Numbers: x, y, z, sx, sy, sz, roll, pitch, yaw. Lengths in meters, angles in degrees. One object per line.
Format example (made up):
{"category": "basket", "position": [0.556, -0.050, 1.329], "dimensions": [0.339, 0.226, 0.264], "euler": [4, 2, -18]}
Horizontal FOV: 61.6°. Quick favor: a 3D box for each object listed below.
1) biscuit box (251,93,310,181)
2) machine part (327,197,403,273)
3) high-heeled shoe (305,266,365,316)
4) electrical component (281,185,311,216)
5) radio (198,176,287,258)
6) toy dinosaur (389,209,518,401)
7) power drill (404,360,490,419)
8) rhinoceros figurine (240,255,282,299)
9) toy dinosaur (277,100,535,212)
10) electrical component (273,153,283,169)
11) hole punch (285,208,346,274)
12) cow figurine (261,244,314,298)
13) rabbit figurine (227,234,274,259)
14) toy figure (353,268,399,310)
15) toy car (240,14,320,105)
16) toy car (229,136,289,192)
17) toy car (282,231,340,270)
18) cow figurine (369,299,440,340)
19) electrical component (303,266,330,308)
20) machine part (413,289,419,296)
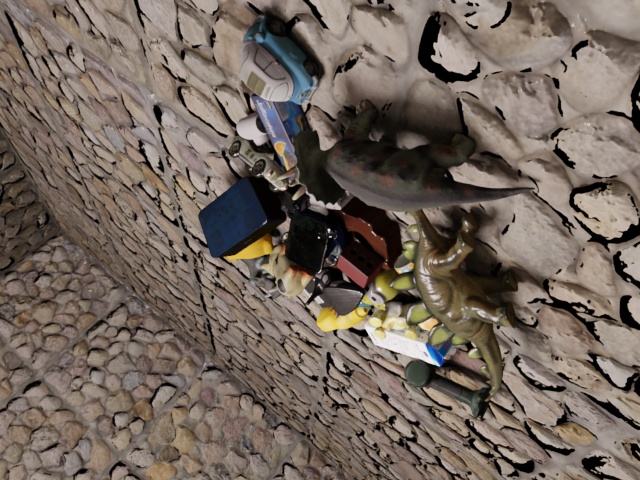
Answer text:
{"category": "biscuit box", "position": [-0.060, -0.208, 1.053], "dimensions": [0.063, 0.059, 0.202], "euler": [15, 140, 43]}
{"category": "machine part", "position": [0.091, -0.008, 1.133], "dimensions": [0.180, 0.056, 0.179], "euler": [33, 150, 22]}
{"category": "high-heeled shoe", "position": [0.057, 0.095, 1.232], "dimensions": [0.086, 0.145, 0.249], "euler": [53, 148, -16]}
{"category": "electrical component", "position": [-0.048, -0.086, 1.191], "dimensions": [0.048, 0.075, 0.119], "euler": [34, 147, 19]}
{"category": "radio", "position": [-0.196, -0.056, 1.311], "dimensions": [0.230, 0.073, 0.131], "euler": [-30, 77, 37]}
{"category": "toy dinosaur", "position": [0.252, 0.111, 0.971], "dimensions": [0.199, 0.105, 0.471], "euler": [-21, 106, 40]}
{"category": "power drill", "position": [0.303, 0.347, 1.289], "dimensions": [0.208, 0.086, 0.231], "euler": [27, 173, 28]}
{"category": "rhinoceros figurine", "position": [-0.165, 0.079, 1.534], "dimensions": [0.190, 0.112, 0.073], "euler": [52, 150, 2]}
{"category": "toy dinosaur", "position": [0.103, -0.103, 0.843], "dimensions": [0.405, 0.192, 0.131], "euler": [23, 148, 37]}
{"category": "electrical component", "position": [-0.072, -0.163, 1.173], "dimensions": [0.063, 0.021, 0.094], "euler": [36, 150, 14]}
{"category": "hole punch", "position": [-0.002, -0.003, 1.139], "dimensions": [0.142, 0.092, 0.115], "euler": [28, 117, 37]}
{"category": "cow figurine", "position": [-0.090, 0.076, 1.403], "dimensions": [0.085, 0.127, 0.195], "euler": [19, -156, -27]}
{"category": "rabbit figurine", "position": [-0.192, -0.041, 1.409], "dimensions": [0.163, 0.122, 0.173], "euler": [3, 113, 48]}
{"category": "toy figure", "position": [0.119, 0.108, 1.230], "dimensions": [0.082, 0.089, 0.180], "euler": [35, 161, -5]}
{"category": "toy car", "position": [-0.084, -0.293, 0.926], "dimensions": [0.161, 0.103, 0.109], "euler": [48, 153, -2]}
{"category": "toy car", "position": [-0.132, -0.165, 1.156], "dimensions": [0.202, 0.056, 0.073], "euler": [40, 180, 45]}
{"category": "toy car", "position": [-0.006, 0.027, 1.273], "dimensions": [0.202, 0.053, 0.089], "euler": [21, -171, 34]}
{"category": "cow figurine", "position": [0.201, 0.169, 1.208], "dimensions": [0.167, 0.098, 0.068], "euler": [-6, 123, 33]}
{"category": "electrical component", "position": [0.003, 0.118, 1.419], "dimensions": [0.115, 0.058, 0.134], "euler": [51, 152, -8]}
{"category": "machine part", "position": [0.239, 0.098, 1.102], "dimensions": [0.084, 0.039, 0.139], "euler": [46, 154, 7]}
